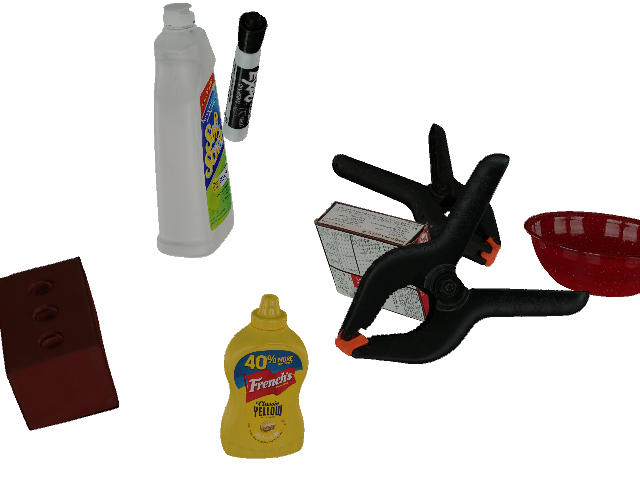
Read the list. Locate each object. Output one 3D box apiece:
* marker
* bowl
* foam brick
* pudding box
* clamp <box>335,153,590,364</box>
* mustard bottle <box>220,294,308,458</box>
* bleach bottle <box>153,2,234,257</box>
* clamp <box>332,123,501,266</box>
[{"bbox_3d":[-0.054,-0.114,0.747,0.020,0.020,0.121,0,-34,-12],"label":"marker"},{"bbox_3d":[0.286,0.017,1.087,0.162,0.055,0.162,3,17,-1],"label":"bowl"},{"bbox_3d":[-0.151,0.058,0.606,0.053,0.051,0.078,-15,43,-11],"label":"foam brick"},{"bbox_3d":[0.055,0.018,0.978,0.114,0.090,0.039,15,45,39],"label":"pudding box"},{"bbox_3d":[0.093,0.036,0.714,0.171,0.120,0.039,-39,-6,-3],"label":"clamp"},{"bbox_3d":[-0.063,0.153,1.224,0.096,0.192,0.058,0,18,-13],"label":"mustard bottle"},{"bbox_3d":[-0.138,-0.115,1.099,0.068,0.251,0.102,5,28,15],"label":"bleach bottle"},{"bbox_3d":[0.121,-0.049,1.210,0.164,0.210,0.036,-15,-38,-27],"label":"clamp"}]
